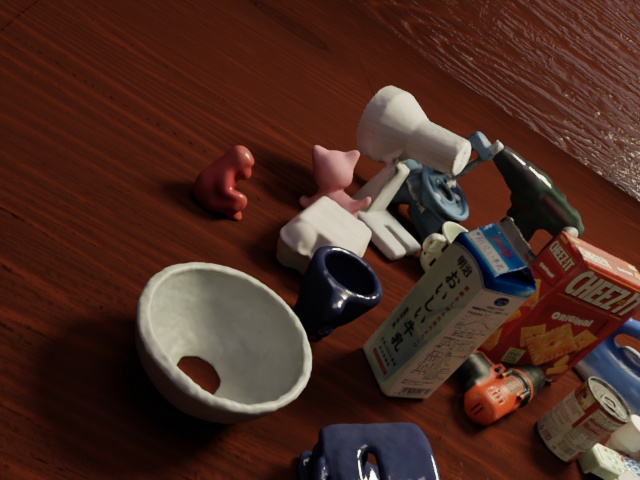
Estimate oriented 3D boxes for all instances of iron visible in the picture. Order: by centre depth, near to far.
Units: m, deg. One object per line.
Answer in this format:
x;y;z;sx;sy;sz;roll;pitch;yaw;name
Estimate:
0.524;0.197;0.969;0.258;0.141;0.119;47;31;19;iron

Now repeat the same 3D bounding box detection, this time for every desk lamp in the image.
0.131;-0.113;0.933;0.203;0.213;0.118;47;31;20;desk lamp

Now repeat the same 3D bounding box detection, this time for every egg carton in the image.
0.007;0.003;0.780;0.107;0.069;0.150;37;29;3;egg carton

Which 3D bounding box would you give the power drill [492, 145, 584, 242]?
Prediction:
0.363;-0.039;1.076;0.230;0.208;0.075;31;29;-8;power drill

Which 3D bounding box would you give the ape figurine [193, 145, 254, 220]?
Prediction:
-0.117;-0.082;0.749;0.076;0.092;0.077;24;31;-20;ape figurine

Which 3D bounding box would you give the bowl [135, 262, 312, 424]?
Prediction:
-0.095;0.102;0.520;0.168;0.074;0.167;26;30;-16;bowl

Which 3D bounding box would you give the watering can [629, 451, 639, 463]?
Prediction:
0.558;0.286;0.820;0.173;0.194;0.100;11;37;-38;watering can

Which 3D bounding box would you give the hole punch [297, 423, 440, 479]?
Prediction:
0.041;0.211;0.487;0.101;0.091;0.108;22;32;-23;hole punch

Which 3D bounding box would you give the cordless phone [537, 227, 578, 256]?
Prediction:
0.396;0.052;1.001;0.094;0.185;0.148;49;31;22;cordless phone

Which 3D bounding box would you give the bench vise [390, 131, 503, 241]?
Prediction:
0.205;-0.122;1.019;0.207;0.219;0.122;42;29;11;bench vise

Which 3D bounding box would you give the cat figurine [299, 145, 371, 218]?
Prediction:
0.028;-0.082;0.877;0.067;0.117;0.127;-6;49;-50;cat figurine

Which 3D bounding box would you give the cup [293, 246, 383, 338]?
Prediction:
0.009;0.074;0.651;0.092;0.095;0.118;33;29;-4;cup
